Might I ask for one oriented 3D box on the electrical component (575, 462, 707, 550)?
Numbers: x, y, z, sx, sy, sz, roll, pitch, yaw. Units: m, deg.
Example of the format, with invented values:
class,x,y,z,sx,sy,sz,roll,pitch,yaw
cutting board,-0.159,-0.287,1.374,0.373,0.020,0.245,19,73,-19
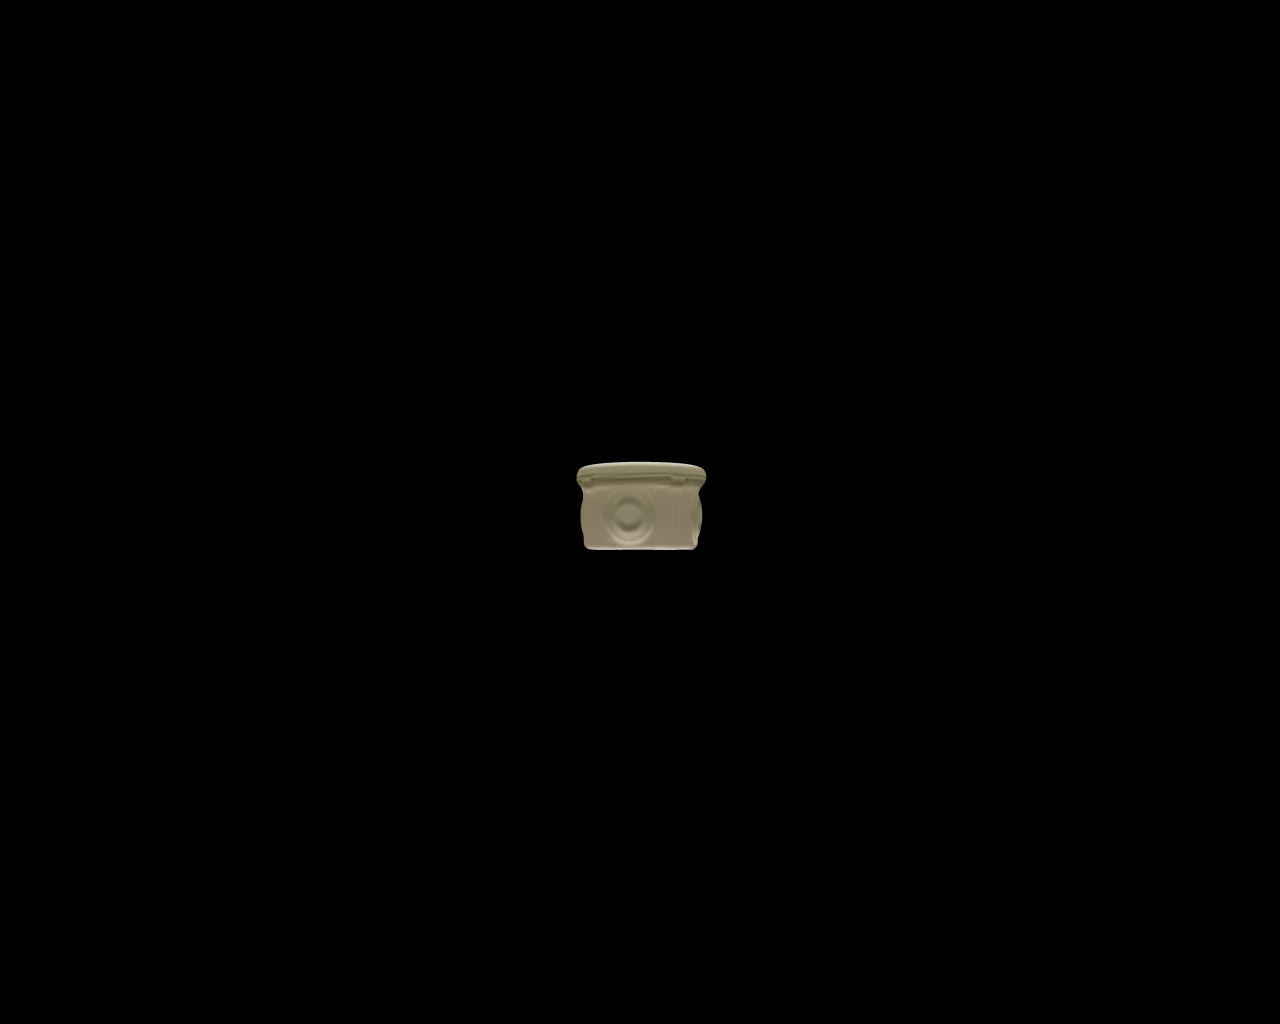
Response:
class,x,y,z,sx,sy,sz,roll,pitch,yaw
electrical component,0.001,-0.003,0.650,0.080,0.051,0.080,0,-2,0
